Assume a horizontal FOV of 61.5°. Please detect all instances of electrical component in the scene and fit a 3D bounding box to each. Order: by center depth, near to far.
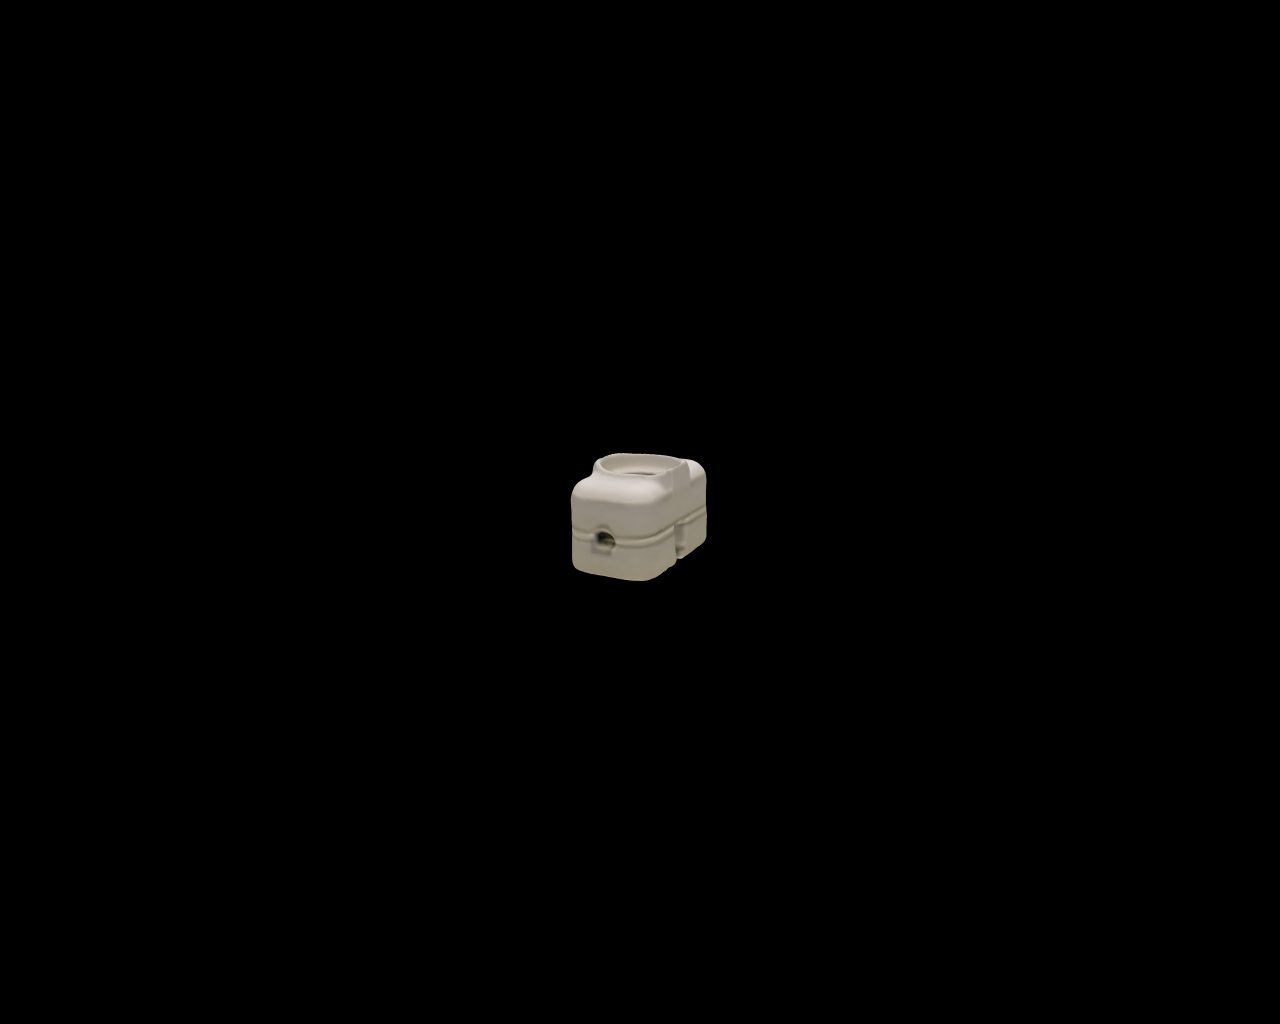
[{"bbox_3d":[0.001,-0.003,0.650,0.054,0.059,0.095,8,18,27],"label":"electrical component"}]
